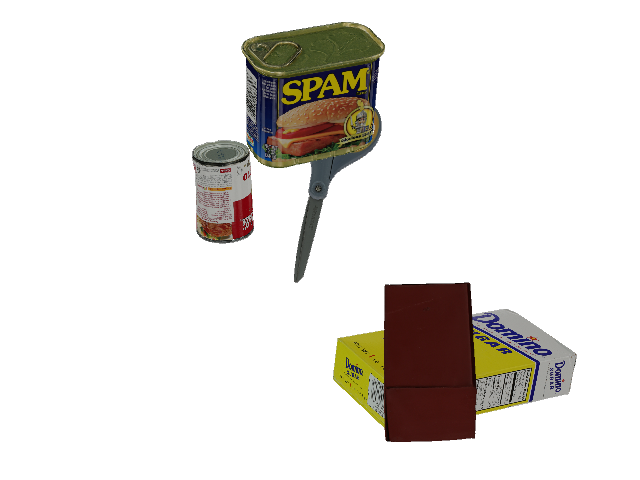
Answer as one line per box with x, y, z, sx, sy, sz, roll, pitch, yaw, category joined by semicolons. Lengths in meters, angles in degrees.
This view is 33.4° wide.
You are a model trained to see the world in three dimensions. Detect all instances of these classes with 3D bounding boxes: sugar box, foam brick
0.109;0.101;0.864;0.175;0.048;0.093;-10;27;-28;sugar box
0.062;0.069;0.613;0.051;0.078;0.053;-1;-44;5;foam brick

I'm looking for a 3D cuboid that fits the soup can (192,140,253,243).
-0.113;-0.057;1.239;0.068;0.102;0.068;-1;28;0;soup can

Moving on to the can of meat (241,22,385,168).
-0.007;-0.108;0.797;0.102;0.084;0.057;-14;41;-20;can of meat

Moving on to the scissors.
0.017;-0.059;1.078;0.096;0.202;0.016;-3;-11;0;scissors
